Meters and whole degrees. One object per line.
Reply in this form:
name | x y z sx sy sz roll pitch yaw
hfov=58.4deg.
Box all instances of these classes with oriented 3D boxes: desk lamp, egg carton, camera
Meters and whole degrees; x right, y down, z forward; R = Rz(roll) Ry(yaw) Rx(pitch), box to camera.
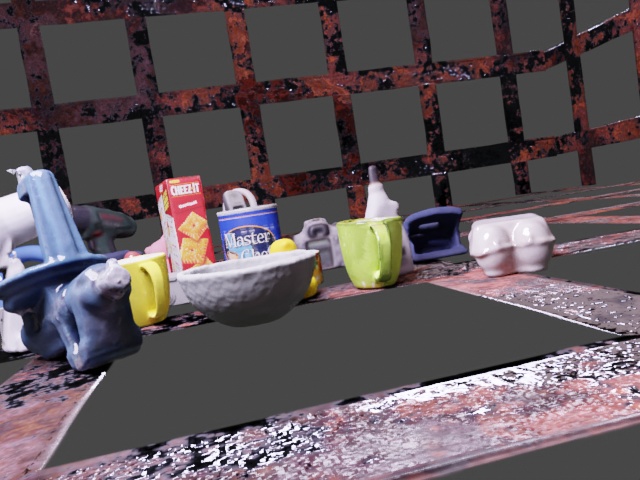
desk lamp | -0.396 0.036 0.751 0.204 0.213 0.117 -11 5 -34
egg carton | 0.257 0.005 0.780 0.107 0.069 0.150 -8 4 13
camera | 0.011 0.004 1.148 0.143 0.101 0.136 -9 4 -8

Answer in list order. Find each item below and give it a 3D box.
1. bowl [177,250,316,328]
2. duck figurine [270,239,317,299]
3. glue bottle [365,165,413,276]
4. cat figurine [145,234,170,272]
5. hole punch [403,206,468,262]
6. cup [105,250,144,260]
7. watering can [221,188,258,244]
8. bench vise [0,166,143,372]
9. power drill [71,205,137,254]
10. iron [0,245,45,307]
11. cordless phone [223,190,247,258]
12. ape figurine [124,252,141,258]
bowl | -0.082 0.061 0.685 0.167 0.075 0.167 -9 4 1
duck figurine | -0.047 0.041 0.822 0.078 0.086 0.104 -10 4 -17
glue bottle | 0.094 -0.029 0.879 0.078 0.173 0.037 -10 4 -17
cat figurine | -0.346 0.042 1.303 0.067 0.118 0.127 -12 5 -41
hole punch | 0.192 -0.011 1.011 0.109 0.091 0.101 -10 4 -9
cup | -0.418 0.072 1.185 0.118 0.095 0.091 -9 4 -2
watering can | -0.182 -0.028 1.387 0.101 0.194 0.173 -9 4 6
bench vise | -0.262 0.021 0.615 0.206 0.220 0.122 -7 4 24
power drill | -0.504 0.021 1.293 0.075 0.208 0.230 -7 4 26
iron | -0.501 0.071 1.038 0.257 0.141 0.119 -8 4 19
cordless phone | -0.146 -0.021 1.248 0.093 0.185 0.148 -7 4 32
ape figurine | -0.368 0.068 1.150 0.076 0.092 0.077 -12 5 -39
